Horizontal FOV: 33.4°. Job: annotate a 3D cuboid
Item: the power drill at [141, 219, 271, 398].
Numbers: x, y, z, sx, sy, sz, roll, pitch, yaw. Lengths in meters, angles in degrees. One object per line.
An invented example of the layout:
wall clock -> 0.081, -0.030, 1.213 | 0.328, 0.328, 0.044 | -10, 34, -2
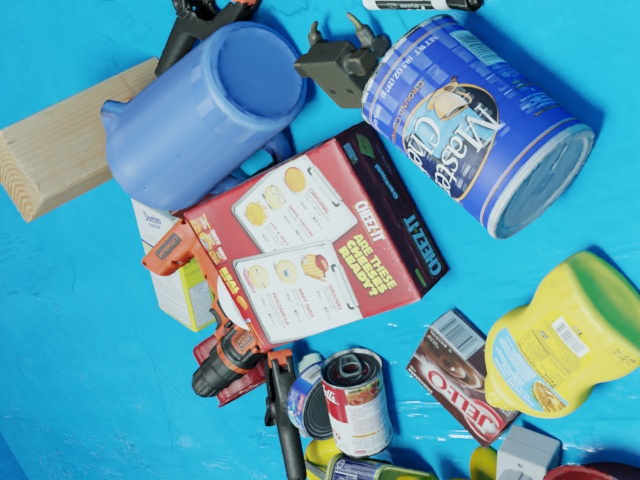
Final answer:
power drill -> -0.130, 0.074, 1.272 | 0.185, 0.057, 0.188 | -44, 77, 25

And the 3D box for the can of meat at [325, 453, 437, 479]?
can of meat -> 0.071, 0.274, 1.186 | 0.084, 0.101, 0.057 | -4, 72, 53

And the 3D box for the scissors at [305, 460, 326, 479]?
scissors -> 0.061, 0.311, 1.280 | 0.202, 0.016, 0.096 | 40, 140, 9

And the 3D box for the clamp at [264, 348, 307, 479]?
clamp -> -0.041, 0.206, 1.268 | 0.171, 0.039, 0.120 | 89, 156, -43

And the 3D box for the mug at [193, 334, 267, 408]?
mug -> -0.112, 0.158, 1.356 | 0.081, 0.093, 0.117 | 60, 153, 7

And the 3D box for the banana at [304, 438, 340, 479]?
banana -> 0.017, 0.269, 1.325 | 0.069, 0.037, 0.198 | 31, 147, 7

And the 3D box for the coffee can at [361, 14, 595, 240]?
coffee can -> 0.114, -0.084, 0.784 | 0.140, 0.102, 0.103 | 45, 148, 22

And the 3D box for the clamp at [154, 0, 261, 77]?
clamp -> -0.133, -0.248, 1.063 | 0.210, 0.036, 0.164 | 1, 115, 53

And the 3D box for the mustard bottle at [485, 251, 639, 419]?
mustard bottle -> 0.187, 0.093, 0.870 | 0.096, 0.058, 0.192 | 51, 144, 12

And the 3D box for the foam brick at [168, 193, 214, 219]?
foam brick -> -0.156, -0.067, 1.219 | 0.078, 0.051, 0.053 | 58, -167, 19

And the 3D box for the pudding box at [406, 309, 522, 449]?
pudding box -> 0.141, 0.132, 1.007 | 0.113, 0.039, 0.090 | 47, 148, 18

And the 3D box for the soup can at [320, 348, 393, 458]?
soup can -> 0.041, 0.179, 1.166 | 0.069, 0.068, 0.102 | 24, 135, 44

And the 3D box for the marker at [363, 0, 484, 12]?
marker -> 0.079, -0.187, 0.824 | 0.121, 0.020, 0.020 | 16, 130, 49

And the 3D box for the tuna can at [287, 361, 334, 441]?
tuna can -> 0.004, 0.181, 1.208 | 0.034, 0.086, 0.086 | 25, 137, 46

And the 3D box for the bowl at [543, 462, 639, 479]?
bowl -> 0.267, 0.247, 0.911 | 0.162, 0.055, 0.162 | 37, 144, 33

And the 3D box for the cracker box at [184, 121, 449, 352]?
cracker box -> -0.007, 0.001, 1.018 | 0.214, 0.072, 0.164 | -23, 100, 40

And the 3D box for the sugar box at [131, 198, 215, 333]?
sugar box -> -0.187, 0.025, 1.387 | 0.093, 0.048, 0.176 | 28, 135, 42

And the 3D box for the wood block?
wood block -> -0.256, -0.114, 1.198 | 0.091, 0.205, 0.090 | 58, 150, 0

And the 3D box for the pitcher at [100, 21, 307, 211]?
pitcher -> -0.105, -0.118, 1.070 | 0.243, 0.149, 0.145 | -25, 81, 57
